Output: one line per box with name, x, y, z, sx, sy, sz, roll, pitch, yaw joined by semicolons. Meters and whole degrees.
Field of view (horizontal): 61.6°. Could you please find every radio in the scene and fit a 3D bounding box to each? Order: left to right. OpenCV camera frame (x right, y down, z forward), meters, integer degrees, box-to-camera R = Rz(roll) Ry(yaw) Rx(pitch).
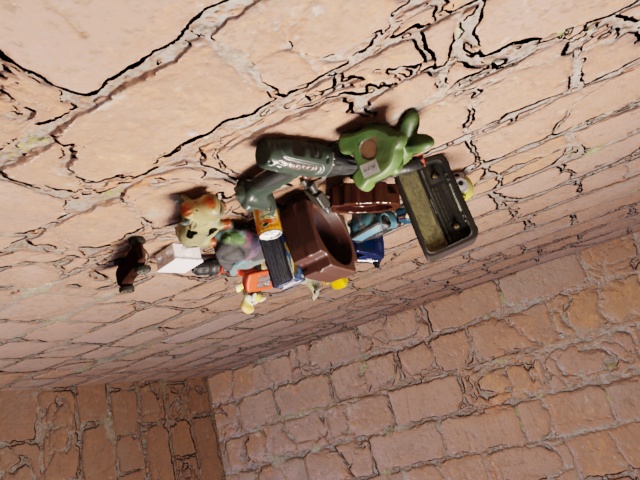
radio;0.271;-0.076;1.257;0.131;0.229;0.073;-20;165;4

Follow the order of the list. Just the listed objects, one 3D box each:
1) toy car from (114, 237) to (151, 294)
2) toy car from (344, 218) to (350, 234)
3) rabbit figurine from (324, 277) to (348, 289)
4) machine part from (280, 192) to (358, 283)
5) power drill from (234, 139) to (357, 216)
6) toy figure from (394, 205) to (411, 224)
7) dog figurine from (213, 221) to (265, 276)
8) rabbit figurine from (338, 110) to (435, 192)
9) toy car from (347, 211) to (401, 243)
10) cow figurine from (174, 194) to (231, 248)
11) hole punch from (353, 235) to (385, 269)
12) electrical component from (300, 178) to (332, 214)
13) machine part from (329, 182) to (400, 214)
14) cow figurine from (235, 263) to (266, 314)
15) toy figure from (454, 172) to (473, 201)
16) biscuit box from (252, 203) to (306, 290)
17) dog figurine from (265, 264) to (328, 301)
toy car;-0.456;0.062;1.316;0.053;0.089;0.202;0;155;-37
toy car;0.004;0.013;1.439;0.202;0.073;0.056;-39;-144;-26
rabbit figurine;-0.011;0.093;1.723;0.173;0.122;0.162;-4;167;34
machine part;-0.003;-0.004;1.289;0.087;0.201;0.201;-27;159;23
power drill;-0.059;-0.125;1.093;0.232;0.086;0.207;7;155;-45
toy figure;0.222;-0.066;1.519;0.155;0.058;0.064;-12;156;7
dog figurine;-0.146;-0.002;1.350;0.219;0.108;0.191;-20;159;1
rabbit figurine;0.138;-0.188;1.063;0.159;0.121;0.170;-33;174;29
toy car;0.137;-0.059;1.398;0.109;0.103;0.161;-28;173;33
cow figurine;-0.264;-0.044;1.172;0.127;0.085;0.195;-10;163;-34
hole punch;0.132;0.003;1.546;0.116;0.142;0.092;2;154;-14
electrical component;-0.008;-0.098;1.202;0.021;0.063;0.093;-44;128;-9
machine part;0.103;-0.098;1.252;0.179;0.056;0.179;-1;176;0
cow figurine;-0.198;0.131;1.592;0.098;0.167;0.068;-19;156;17
toy figure;0.308;-0.118;1.402;0.180;0.082;0.089;-24;171;12
biscuit box;-0.097;0.012;1.263;0.063;0.202;0.059;-25;161;24
dog figurine;-0.048;0.062;1.596;0.172;0.191;0.121;-47;170;-29
